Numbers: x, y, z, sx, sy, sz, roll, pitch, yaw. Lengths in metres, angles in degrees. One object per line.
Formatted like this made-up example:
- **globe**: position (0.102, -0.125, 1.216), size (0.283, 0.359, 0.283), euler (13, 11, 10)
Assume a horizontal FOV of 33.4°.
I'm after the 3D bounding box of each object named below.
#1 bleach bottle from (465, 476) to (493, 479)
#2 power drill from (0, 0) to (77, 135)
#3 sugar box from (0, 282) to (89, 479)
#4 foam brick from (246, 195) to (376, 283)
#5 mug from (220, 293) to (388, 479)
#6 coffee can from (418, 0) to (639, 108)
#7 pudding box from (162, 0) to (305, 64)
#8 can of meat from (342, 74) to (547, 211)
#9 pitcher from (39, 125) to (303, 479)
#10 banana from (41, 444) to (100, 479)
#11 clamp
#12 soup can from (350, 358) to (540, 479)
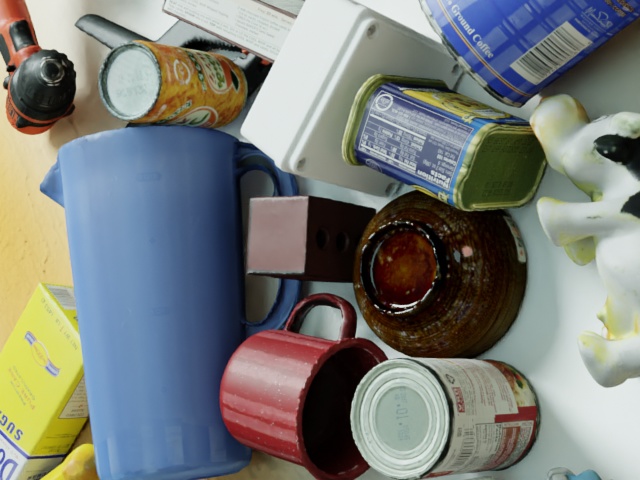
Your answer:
- **bleach bottle**: position (0.116, 0.256, 0.585), size (0.103, 0.067, 0.251), euler (-25, 67, 36)
- **power drill**: position (-0.249, -0.183, 0.868), size (0.185, 0.057, 0.187), euler (-11, 95, 68)
- **sugar box**: position (-0.238, 0.132, 0.894), size (0.093, 0.048, 0.176), euler (45, 110, 33)
- **foam brick**: position (-0.005, 0.001, 0.708), size (0.051, 0.078, 0.053), euler (-1, 85, 37)
- **mug**: position (-0.008, 0.091, 0.692), size (0.082, 0.093, 0.117), euler (7, 84, 44)
- **coffee can**: position (0.138, -0.157, 0.600), size (0.140, 0.102, 0.103), euler (-37, 62, 29)
- **pudding box**: position (-0.037, -0.152, 0.731), size (0.114, 0.089, 0.039), euler (26, 112, 25)
- **can of meat**: position (0.078, -0.057, 0.633), size (0.084, 0.101, 0.057), euler (28, 110, 32)
- **pitcher**: position (-0.101, 0.045, 0.757), size (0.149, 0.144, 0.243), euler (-16, 77, 48)
- **banana**: position (-0.196, 0.191, 0.826), size (0.037, 0.069, 0.198), euler (54, 138, 3)
- **clamp**: position (-0.123, -0.133, 0.845), size (0.210, 0.036, 0.164), euler (-20, 74, 33)
- **soup can**: position (0.073, 0.102, 0.615), size (0.069, 0.102, 0.068), euler (-6, 80, 38)
